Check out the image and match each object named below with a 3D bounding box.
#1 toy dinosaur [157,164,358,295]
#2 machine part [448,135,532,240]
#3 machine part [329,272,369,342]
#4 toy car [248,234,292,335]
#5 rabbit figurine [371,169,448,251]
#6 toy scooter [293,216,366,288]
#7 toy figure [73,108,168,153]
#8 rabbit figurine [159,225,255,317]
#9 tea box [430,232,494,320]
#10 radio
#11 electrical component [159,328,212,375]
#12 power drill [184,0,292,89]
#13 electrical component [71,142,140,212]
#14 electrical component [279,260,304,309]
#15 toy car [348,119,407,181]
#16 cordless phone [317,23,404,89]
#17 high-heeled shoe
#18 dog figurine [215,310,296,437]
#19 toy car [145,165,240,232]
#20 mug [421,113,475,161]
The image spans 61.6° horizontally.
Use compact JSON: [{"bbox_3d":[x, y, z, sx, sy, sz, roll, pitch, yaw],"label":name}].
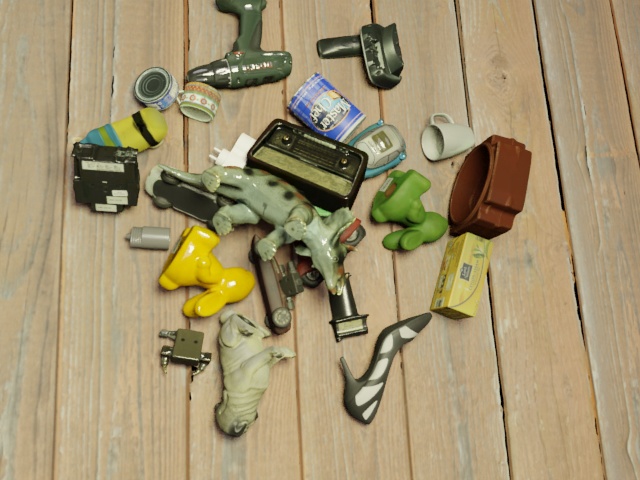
[{"bbox_3d":[-0.093,-0.065,1.008,0.405,0.131,0.192,37,27,13],"label":"toy dinosaur"},{"bbox_3d":[0.355,-0.108,1.148,0.087,0.201,0.201,15,75,-8],"label":"machine part"},{"bbox_3d":[0.052,0.134,1.110,0.084,0.039,0.139,-14,83,-8],"label":"machine part"},{"bbox_3d":[-0.096,0.086,1.057,0.053,0.089,0.202,-12,80,-15],"label":"toy car"},{"bbox_3d":[0.202,-0.048,1.148,0.170,0.121,0.159,38,75,-19],"label":"rabbit figurine"},{"bbox_3d":[-0.002,-0.003,1.108,0.135,0.075,0.184,45,75,3],"label":"toy scooter"},{"bbox_3d":[-0.384,-0.195,1.047,0.180,0.089,0.082,-27,109,-21],"label":"toy figure"},{"bbox_3d":[-0.206,0.070,1.023,0.173,0.122,0.162,30,66,-26],"label":"rabbit figurine"},{"bbox_3d":[0.303,0.079,1.150,0.068,0.098,0.169,22,76,-8],"label":"tea box"},{"bbox_3d":[-0.021,-0.151,1.096,0.230,0.073,0.131,24,61,9],"label":"radio"},{"bbox_3d":[-0.256,0.212,1.017,0.102,0.045,0.078,7,48,-15],"label":"electrical component"},{"bbox_3d":[-0.179,-0.426,1.153,0.232,0.086,0.207,-4,75,-16],"label":"power drill"},{"bbox_3d":[-0.398,-0.112,1.006,0.115,0.134,0.058,6,42,-13],"label":"electrical component"},{"bbox_3d":[-0.058,0.091,1.076,0.021,0.063,0.094,-8,80,-42],"label":"electrical component"},{"bbox_3d":[0.122,-0.201,1.165,0.162,0.103,0.109,-30,85,-20],"label":"toy car"},{"bbox_3d":[0.090,-0.414,1.227,0.184,0.088,0.146,-8,81,-4],"label":"cordless phone"},{"bbox_3d":[0.151,0.256,1.086,0.249,0.086,0.145,-26,88,-13],"label":"high-heeled shoe"},{"bbox_3d":[-0.163,0.249,1.009,0.173,0.121,0.190,36,89,30],"label":"dog figurine"},{"bbox_3d":[-0.246,-0.081,1.063,0.202,0.073,0.056,24,30,-8],"label":"toy car"},{"bbox_3d":[0.295,-0.237,1.232,0.107,0.081,0.109,-8,73,-27],"label":"mug"}]
